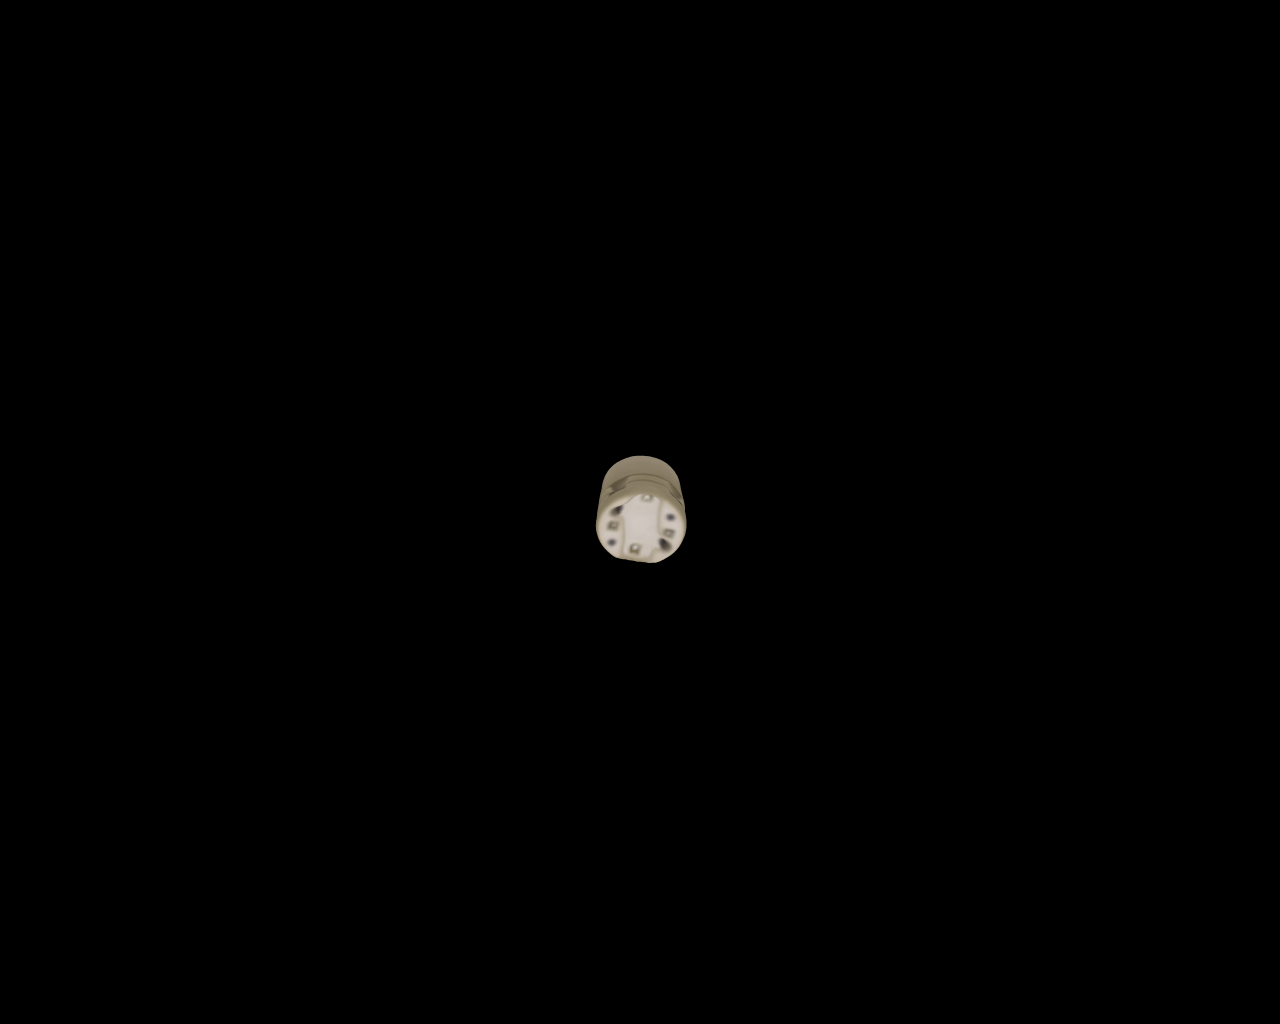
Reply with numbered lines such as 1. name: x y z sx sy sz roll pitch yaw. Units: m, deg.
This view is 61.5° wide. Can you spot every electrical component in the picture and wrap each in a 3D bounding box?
1. electrical component: 0.001 -0.003 0.650 0.055 0.055 0.047 0 36 0
